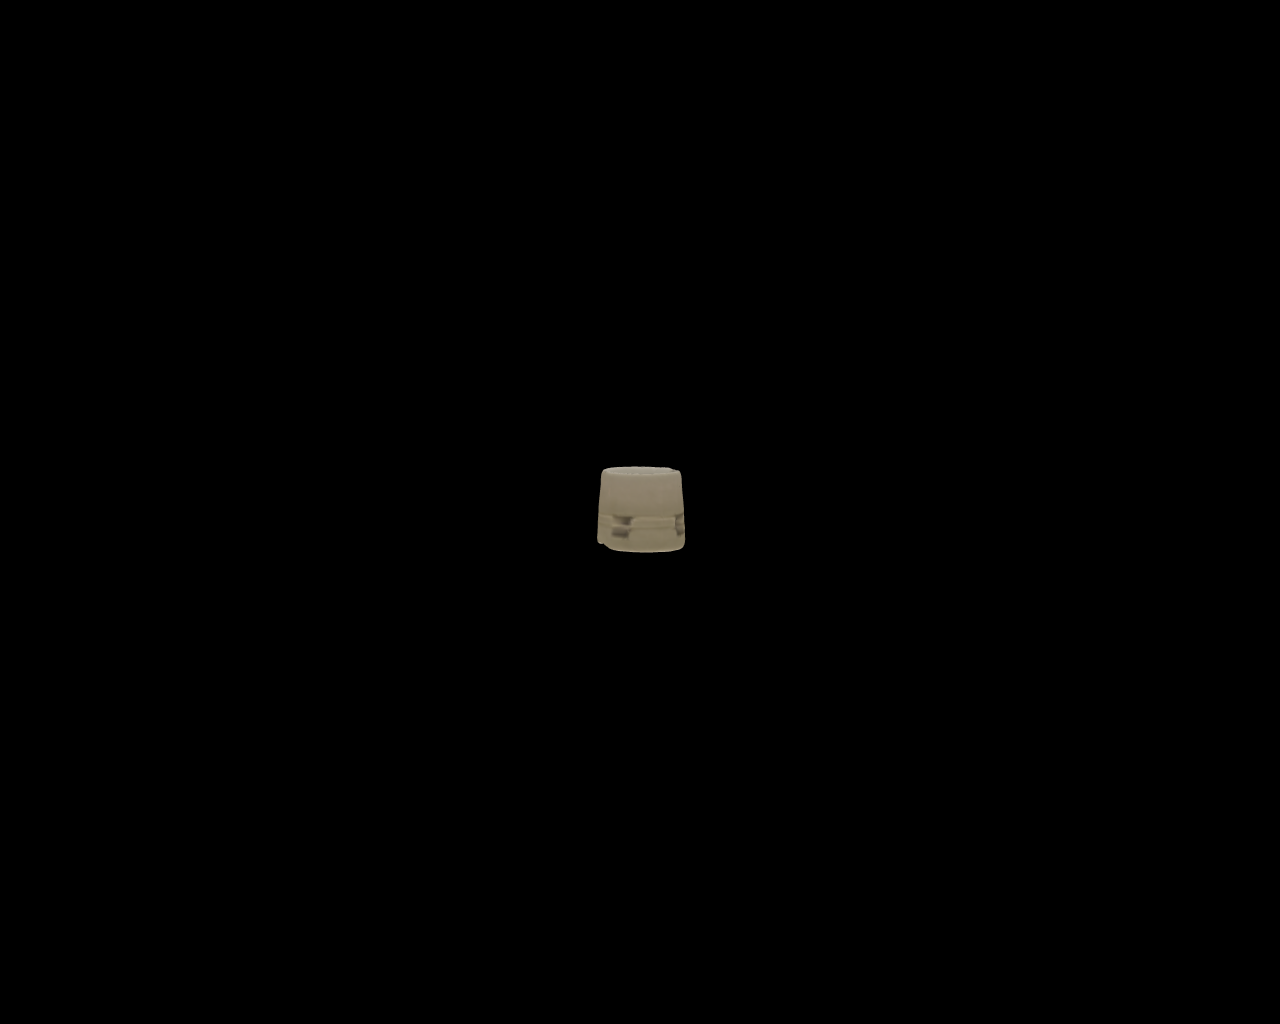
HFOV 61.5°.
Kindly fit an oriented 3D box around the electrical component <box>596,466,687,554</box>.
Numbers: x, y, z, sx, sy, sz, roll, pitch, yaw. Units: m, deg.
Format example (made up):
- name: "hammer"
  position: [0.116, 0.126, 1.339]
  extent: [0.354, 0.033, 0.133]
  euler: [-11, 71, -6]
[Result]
- name: "electrical component"
  position: [0.001, -0.003, 0.650]
  extent: [0.055, 0.047, 0.055]
  euler: [0, 8, 0]
